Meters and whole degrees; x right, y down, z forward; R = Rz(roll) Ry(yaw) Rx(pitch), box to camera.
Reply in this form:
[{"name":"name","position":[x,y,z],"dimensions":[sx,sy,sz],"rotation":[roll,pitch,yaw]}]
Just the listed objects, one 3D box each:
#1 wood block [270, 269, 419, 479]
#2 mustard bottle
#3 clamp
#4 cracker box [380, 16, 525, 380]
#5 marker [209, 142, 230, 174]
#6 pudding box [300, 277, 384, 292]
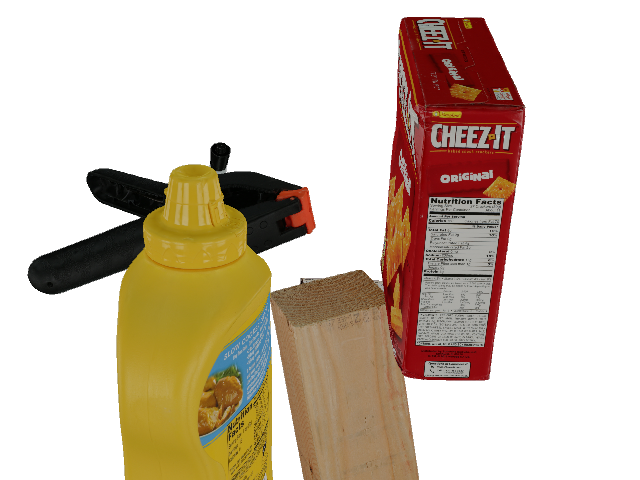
[{"name":"wood block","position":[0.023,0.143,0.943],"dimensions":[0.090,0.206,0.091],"rotation":[-14,20,-13]},{"name":"mustard bottle","position":[-0.051,0.060,0.453],"dimensions":[0.058,0.192,0.096],"rotation":[10,27,17]},{"name":"clamp","position":[-0.092,-0.007,0.652],"dimensions":[0.172,0.039,0.120],"rotation":[-1,41,22]},{"name":"cracker box","position":[0.087,-0.032,0.766],"dimensions":[0.072,0.214,0.164],"rotation":[0,31,-2]},{"name":"marker","position":[-0.103,-0.052,1.043],"dimensions":[0.020,0.020,0.121],"rotation":[0,-38,-13]},{"name":"pudding box","position":[0.030,0.088,1.144],"dimensions":[0.113,0.090,0.039],"rotation":[1,26,-11]}]
